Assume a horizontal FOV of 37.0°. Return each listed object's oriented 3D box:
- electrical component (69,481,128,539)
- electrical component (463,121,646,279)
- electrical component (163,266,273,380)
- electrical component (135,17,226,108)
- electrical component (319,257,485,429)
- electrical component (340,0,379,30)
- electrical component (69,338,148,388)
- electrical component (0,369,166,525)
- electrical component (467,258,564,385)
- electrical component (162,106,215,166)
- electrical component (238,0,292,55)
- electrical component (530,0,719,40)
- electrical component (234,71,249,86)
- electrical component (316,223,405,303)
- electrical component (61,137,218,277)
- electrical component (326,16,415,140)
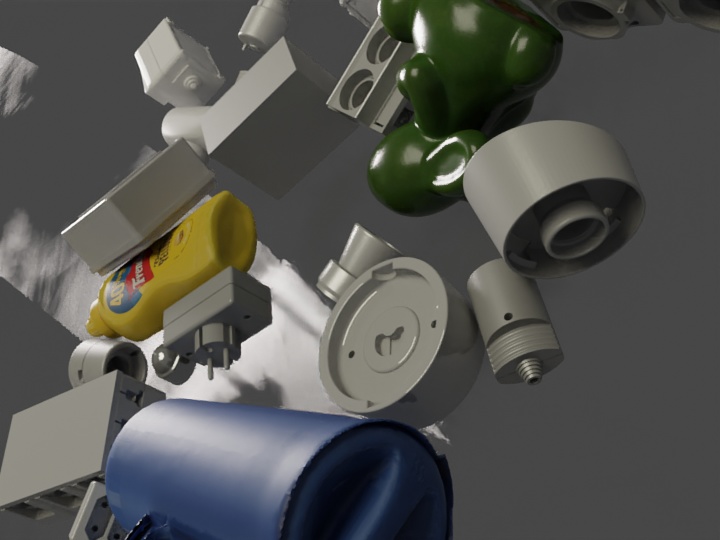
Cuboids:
[{"bbox_3d":[-0.189,0.198,0.845,0.077,0.066,0.047,149,143,-71],"label":"electrical component"},{"bbox_3d":[0.120,-0.042,0.653,0.099,0.099,0.064,-37,49,23],"label":"electrical component"},{"bbox_3d":[-0.115,0.053,0.872,0.083,0.047,0.075,-32,46,28],"label":"electrical component"},{"bbox_3d":[-0.186,-0.201,1.102,0.061,0.062,0.096,-45,41,14],"label":"electrical component"},{"bbox_3d":[0.032,0.053,0.709,0.108,0.060,0.108,-26,49,33],"label":"electrical component"},{"bbox_3d":[0.029,-0.243,0.908,0.096,0.062,0.061,-20,52,37],"label":"electrical component"},{"bbox_3d":[-0.222,0.088,0.955,0.047,0.055,0.055,-3,63,41],"label":"electrical component"},{"bbox_3d":[-0.236,0.155,0.917,0.150,0.062,0.089,-23,50,35],"label":"electrical component"},{"bbox_3d":[0.097,0.036,0.667,0.043,0.043,0.081,-36,44,24],"label":"electrical component"},{"bbox_3d":[-0.159,-0.119,1.033,0.077,0.044,0.079,9,72,48],"label":"electrical component"},{"bbox_3d":[-0.087,-0.245,1.046,0.040,0.040,0.078,14,76,49],"label":"electrical component"},{"bbox_3d":[0.181,-0.204,0.689,0.186,0.105,0.060,10,73,49],"label":"electrical component"},{"bbox_3d":[-0.102,-0.149,0.994,0.043,0.043,0.081,3,67,47],"label":"electrical component"},{"bbox_3d":[0.000,0.000,0.790,0.055,0.045,0.045,-55,39,4],"label":"electrical component"},{"bbox_3d":[-0.201,-0.057,0.979,0.109,0.056,0.108,-24,19,51],"label":"electrical component"},{"bbox_3d":[0.037,-0.162,0.840,0.079,0.063,0.121,34,94,50],"label":"electrical component"}]
